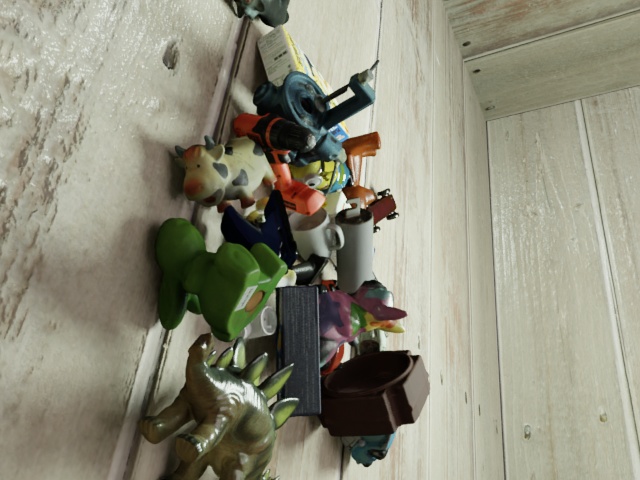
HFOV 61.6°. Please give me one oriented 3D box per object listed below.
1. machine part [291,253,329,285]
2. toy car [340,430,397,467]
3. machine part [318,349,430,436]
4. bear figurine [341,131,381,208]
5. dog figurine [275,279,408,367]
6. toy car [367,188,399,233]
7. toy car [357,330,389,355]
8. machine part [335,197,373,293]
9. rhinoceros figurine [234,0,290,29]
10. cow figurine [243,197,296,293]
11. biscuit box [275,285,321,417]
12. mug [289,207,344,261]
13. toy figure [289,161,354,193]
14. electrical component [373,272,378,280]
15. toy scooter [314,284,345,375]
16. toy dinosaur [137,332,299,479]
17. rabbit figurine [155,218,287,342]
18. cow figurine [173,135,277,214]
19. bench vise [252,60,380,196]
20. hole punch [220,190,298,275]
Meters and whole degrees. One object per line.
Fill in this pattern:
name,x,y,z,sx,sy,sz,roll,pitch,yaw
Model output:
machine part,-0.036,0.062,1.005,0.039,0.084,0.139,48,27,20
toy car,0.093,0.393,1.110,0.109,0.103,0.161,-57,177,-40
machine part,0.102,0.294,1.059,0.201,0.202,0.087,-31,107,-61
bear figurine,0.092,-0.140,1.259,0.120,0.132,0.195,95,-19,-84
dog figurine,0.042,0.156,0.948,0.108,0.219,0.191,81,16,-55
toy car,0.155,-0.078,1.441,0.202,0.053,0.089,-35,102,-56
toy car,0.119,0.265,1.241,0.056,0.074,0.201,36,50,-58
machine part,0.071,0.023,1.105,0.079,0.079,0.242,-53,147,-55
rhinoceros figurine,-0.126,-0.460,1.005,0.190,0.073,0.112,5,88,-64
cow figurine,-0.102,0.010,0.906,0.098,0.068,0.167,-4,84,-53
biscuit box,-0.037,0.173,0.850,0.059,0.063,0.202,157,-67,-76
mug,-0.002,-0.003,1.065,0.081,0.110,0.107,-66,150,-42
toy figure,0.001,-0.146,1.137,0.180,0.082,0.089,-3,64,-55
electrical component,0.112,0.102,1.310,0.074,0.048,0.119,62,34,-34
toy scooter,0.020,0.186,1.077,0.135,0.075,0.184,41,42,-52
toy dinosaur,-0.108,0.257,0.703,0.198,0.105,0.470,-46,150,-38
rabbit figurine,-0.153,0.044,0.724,0.121,0.170,0.159,-17,139,-60
cow figurine,-0.147,-0.109,0.832,0.127,0.086,0.195,69,26,-19
bench vise,0.009,-0.217,0.945,0.223,0.241,0.129,45,44,-26
hole punch,-0.092,-0.001,0.805,0.092,0.142,0.116,-15,77,-21
